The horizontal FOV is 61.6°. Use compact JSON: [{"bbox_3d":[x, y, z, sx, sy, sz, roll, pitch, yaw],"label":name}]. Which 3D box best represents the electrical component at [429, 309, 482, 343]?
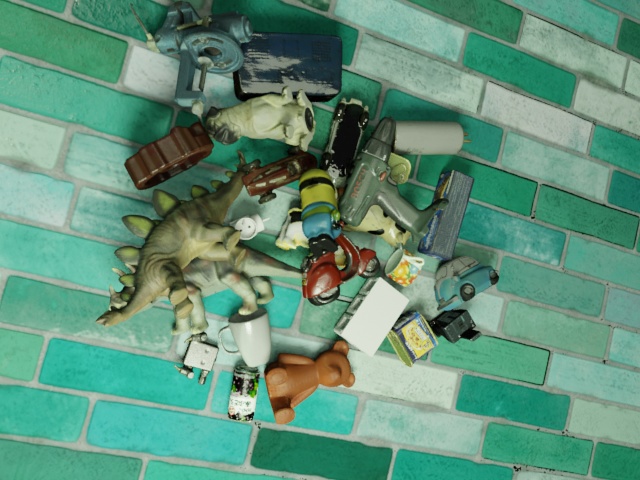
[{"bbox_3d":[0.310,0.195,1.213,0.075,0.119,0.047,-34,100,-11],"label":"electrical component"}]

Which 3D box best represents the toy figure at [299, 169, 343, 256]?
[{"bbox_3d":[0.000,-0.059,1.051,0.082,0.089,0.180,-2,51,-1],"label":"toy figure"}]

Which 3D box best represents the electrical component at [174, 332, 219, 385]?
[{"bbox_3d":[-0.248,0.236,1.088,0.078,0.045,0.102,27,82,-13],"label":"electrical component"}]

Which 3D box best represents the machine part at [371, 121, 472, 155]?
[{"bbox_3d":[0.233,-0.230,1.214,0.243,0.079,0.079,-3,91,-17],"label":"machine part"}]

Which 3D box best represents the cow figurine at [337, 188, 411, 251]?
[{"bbox_3d":[0.125,-0.044,1.178,0.195,0.085,0.127,6,90,-13],"label":"cow figurine"}]

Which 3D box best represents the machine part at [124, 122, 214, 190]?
[{"bbox_3d":[-0.286,-0.157,1.018,0.179,0.179,0.056,-31,95,-14],"label":"machine part"}]

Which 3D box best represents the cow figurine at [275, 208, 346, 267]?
[{"bbox_3d":[-0.002,-0.003,1.153,0.167,0.068,0.098,21,78,-16],"label":"cow figurine"}]

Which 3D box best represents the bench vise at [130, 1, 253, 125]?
[{"bbox_3d":[-0.241,-0.345,1.023,0.224,0.128,0.240,1,71,5],"label":"bench vise"}]

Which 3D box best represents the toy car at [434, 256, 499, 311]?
[{"bbox_3d":[0.323,0.088,1.229,0.162,0.109,0.103,-27,80,-23],"label":"toy car"}]

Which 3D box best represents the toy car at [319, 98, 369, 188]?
[{"bbox_3d":[0.052,-0.213,1.174,0.073,0.056,0.201,16,84,-10],"label":"toy car"}]

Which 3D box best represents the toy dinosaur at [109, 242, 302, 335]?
[{"bbox_3d":[-0.212,0.069,1.069,0.405,0.131,0.192,-21,96,-21],"label":"toy dinosaur"}]

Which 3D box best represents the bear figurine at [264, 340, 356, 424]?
[{"bbox_3d":[-0.014,0.288,1.116,0.196,0.132,0.120,-9,96,-10],"label":"bear figurine"}]

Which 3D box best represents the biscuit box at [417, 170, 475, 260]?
[{"bbox_3d":[0.290,-0.056,1.239,0.063,0.059,0.202,20,84,-17],"label":"biscuit box"}]

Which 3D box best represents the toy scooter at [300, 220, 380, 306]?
[{"bbox_3d":[0.029,0.041,1.086,0.184,0.075,0.135,-28,103,-22],"label":"toy scooter"}]

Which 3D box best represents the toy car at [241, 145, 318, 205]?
[{"bbox_3d":[-0.075,-0.138,1.098,0.202,0.053,0.089,-28,98,-46],"label":"toy car"}]

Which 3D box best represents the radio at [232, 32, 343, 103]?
[{"bbox_3d":[-0.068,-0.360,1.131,0.230,0.073,0.131,-4,92,-15],"label":"radio"}]

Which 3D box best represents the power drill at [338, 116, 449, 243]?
[{"bbox_3d":[0.157,-0.107,1.094,0.207,0.086,0.232,32,93,-9],"label":"power drill"}]

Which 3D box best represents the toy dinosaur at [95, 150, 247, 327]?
[{"bbox_3d":[-0.236,-0.016,0.974,0.199,0.105,0.471,29,49,14],"label":"toy dinosaur"}]

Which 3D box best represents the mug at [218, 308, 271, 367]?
[{"bbox_3d":[-0.148,0.206,1.102,0.109,0.081,0.107,-17,101,-15],"label":"mug"}]

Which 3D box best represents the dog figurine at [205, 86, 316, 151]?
[{"bbox_3d":[-0.120,-0.240,1.108,0.191,0.172,0.121,-3,79,24],"label":"dog figurine"}]
